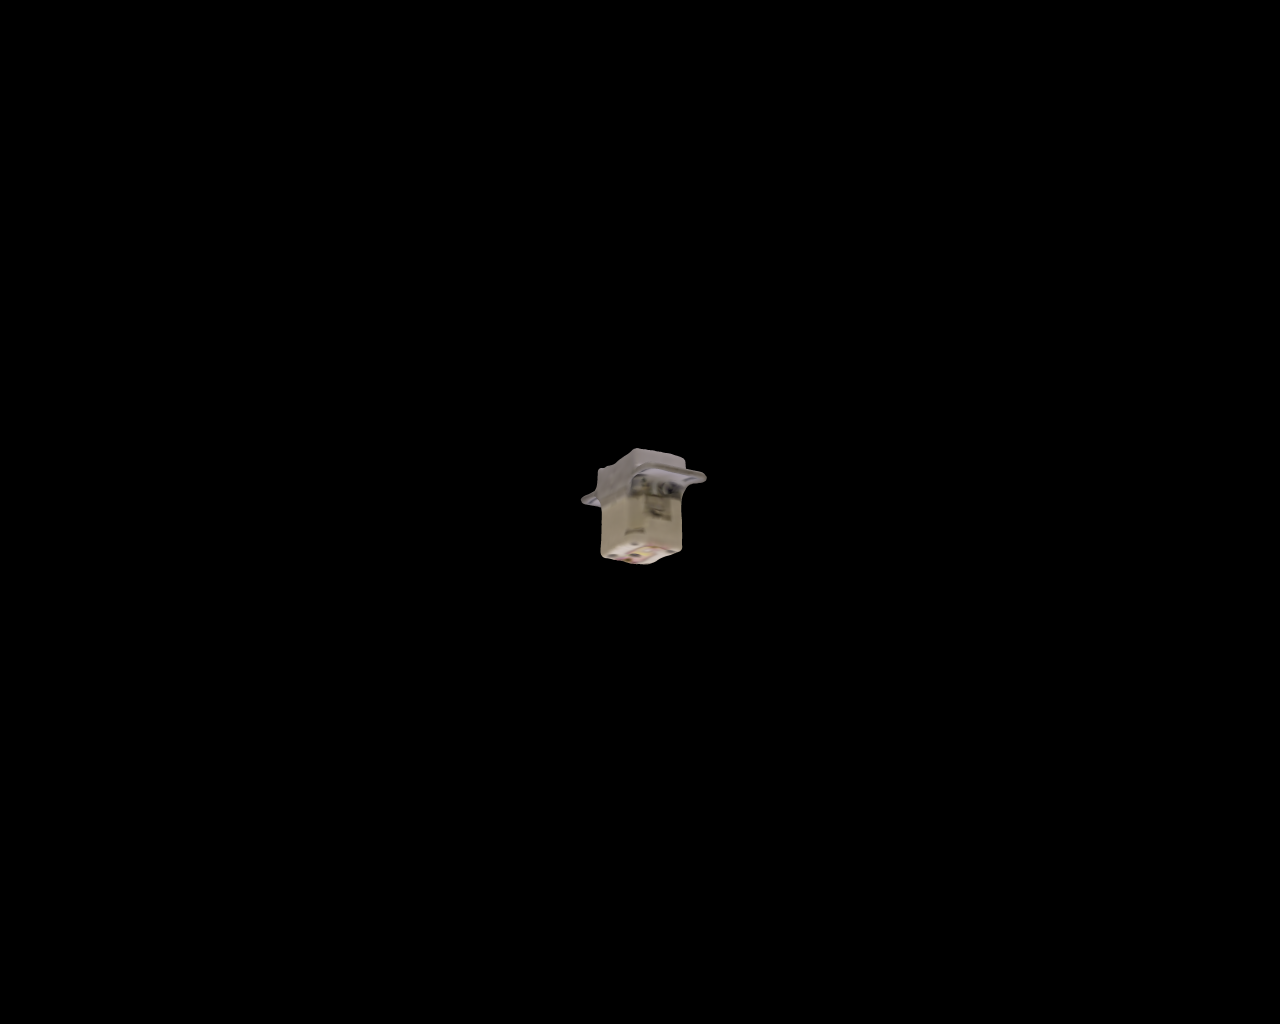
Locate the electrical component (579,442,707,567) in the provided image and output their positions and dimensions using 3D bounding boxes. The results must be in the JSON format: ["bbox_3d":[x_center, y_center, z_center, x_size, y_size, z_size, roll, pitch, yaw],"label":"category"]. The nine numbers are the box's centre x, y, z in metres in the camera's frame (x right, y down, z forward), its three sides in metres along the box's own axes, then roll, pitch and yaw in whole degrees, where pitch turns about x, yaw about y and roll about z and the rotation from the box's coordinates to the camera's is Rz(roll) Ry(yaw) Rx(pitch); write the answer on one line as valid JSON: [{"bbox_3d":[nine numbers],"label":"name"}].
[{"bbox_3d":[0.001,-0.003,0.650,0.042,0.064,0.081,11,-21,-30],"label":"electrical component"}]
